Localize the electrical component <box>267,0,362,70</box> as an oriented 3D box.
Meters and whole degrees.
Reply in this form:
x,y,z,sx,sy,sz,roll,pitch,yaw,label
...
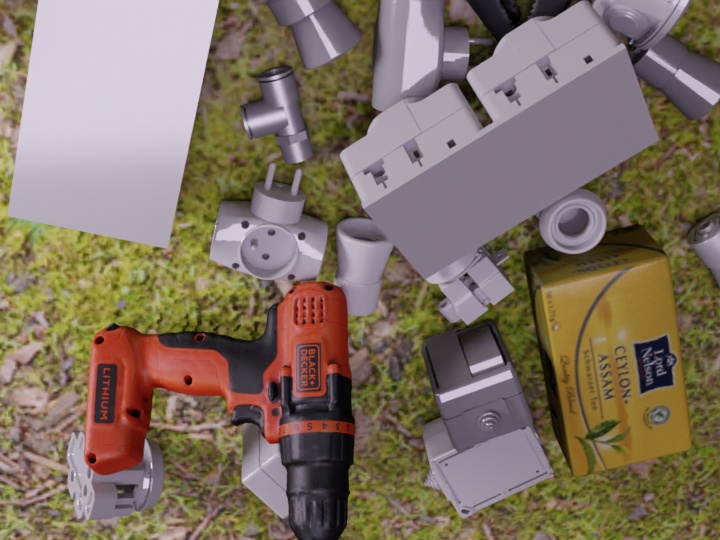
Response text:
x,y,z,sx,sy,sz,roll,pitch,yaw,label
-0.031,-0.166,0.705,0.045,0.045,0.055,-29,113,7,electrical component

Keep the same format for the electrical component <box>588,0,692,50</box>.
x,y,z,sx,sy,sz,roll,pitch,yaw,label
0.185,-0.188,0.698,0.051,0.080,0.080,23,110,-8,electrical component

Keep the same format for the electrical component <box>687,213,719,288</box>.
x,y,z,sx,sy,sz,roll,pitch,yaw,label
0.276,-0.010,0.806,0.044,0.044,0.065,-39,107,12,electrical component

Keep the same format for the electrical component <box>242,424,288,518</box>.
x,y,z,sx,sy,sz,roll,pitch,yaw,label
-0.046,0.129,0.812,0.076,0.083,0.047,-39,111,11,electrical component

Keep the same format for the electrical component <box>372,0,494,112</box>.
x,y,z,sx,sy,sz,roll,pitch,yaw,label
0.050,-0.146,0.723,0.079,0.043,0.077,1,113,-7,electrical component

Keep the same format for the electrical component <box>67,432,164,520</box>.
x,y,z,sx,sy,sz,roll,pitch,yaw,label
-0.185,0.155,0.819,0.057,0.078,0.058,5,117,-31,electrical component

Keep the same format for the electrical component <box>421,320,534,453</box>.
x,y,z,sx,sy,sz,roll,pitch,yaw,label
0.086,0.085,0.798,0.062,0.096,0.061,-20,114,4,electrical component

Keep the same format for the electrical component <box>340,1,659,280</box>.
x,y,z,sx,sy,sz,roll,pitch,yaw,label
0.092,-0.085,0.718,0.186,0.060,0.105,-31,144,9,electrical component

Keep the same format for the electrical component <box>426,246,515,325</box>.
x,y,z,sx,sy,sz,roll,pitch,yaw,label
0.076,0.001,0.789,0.066,0.048,0.055,-38,119,11,electrical component

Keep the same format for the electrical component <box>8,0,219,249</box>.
x,y,z,sx,sy,sz,roll,pitch,yaw,label
-0.159,-0.120,0.705,0.105,0.060,0.186,12,112,-10,electrical component

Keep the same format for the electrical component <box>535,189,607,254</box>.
x,y,z,sx,sy,sz,roll,pitch,yaw,label
0.149,-0.041,0.771,0.048,0.055,0.066,-42,111,13,electrical component

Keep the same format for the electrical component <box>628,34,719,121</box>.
x,y,z,sx,sy,sz,roll,pitch,yaw,label
0.217,-0.139,0.744,0.065,0.044,0.044,31,108,-12,electrical component

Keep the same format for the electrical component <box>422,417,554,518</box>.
x,y,z,sx,sy,sz,roll,pitch,yaw,label
0.092,0.142,0.843,0.096,0.061,0.061,-27,113,7,electrical component

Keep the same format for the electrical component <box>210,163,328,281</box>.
x,y,z,sx,sy,sz,roll,pitch,yaw,label
-0.061,-0.037,0.759,0.077,0.044,0.079,11,112,-10,electrical component

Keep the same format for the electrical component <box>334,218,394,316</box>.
x,y,z,sx,sy,sz,roll,pitch,yaw,label
0.000,0.000,0.784,0.044,0.044,0.065,6,118,-8,electrical component
